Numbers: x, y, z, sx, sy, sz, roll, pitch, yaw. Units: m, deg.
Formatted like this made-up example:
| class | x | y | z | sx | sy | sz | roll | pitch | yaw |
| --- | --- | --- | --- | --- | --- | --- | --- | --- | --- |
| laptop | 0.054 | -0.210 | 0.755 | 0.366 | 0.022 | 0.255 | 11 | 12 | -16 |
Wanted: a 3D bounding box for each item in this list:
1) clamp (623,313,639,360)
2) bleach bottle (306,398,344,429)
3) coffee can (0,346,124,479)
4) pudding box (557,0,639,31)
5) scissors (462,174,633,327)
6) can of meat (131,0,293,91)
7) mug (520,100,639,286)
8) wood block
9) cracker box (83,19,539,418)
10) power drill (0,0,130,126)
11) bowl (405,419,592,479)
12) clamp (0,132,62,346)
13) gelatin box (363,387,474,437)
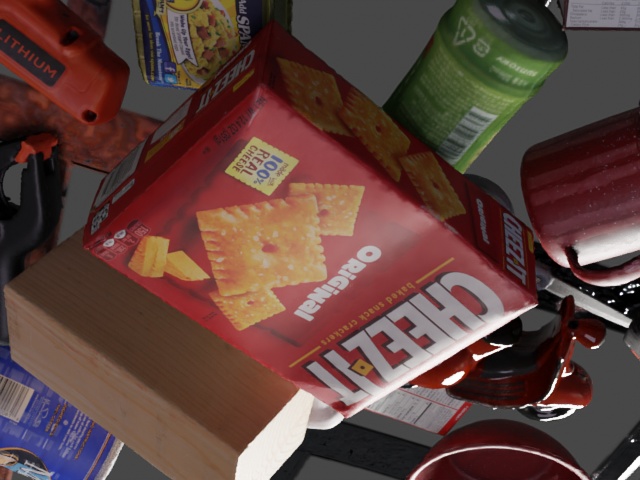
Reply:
| class | x | y | z | sx | sy | sz | roll | pitch | yaw |
| --- | --- | --- | --- | --- | --- | --- | --- | --- | --- |
| clamp | 0.249 | 0.026 | 0.677 | 0.164 | 0.036 | 0.210 | -18 | 154 | -35 |
| bleach bottle | -0.037 | 0.023 | 0.751 | 0.103 | 0.068 | 0.251 | 8 | 132 | 20 |
| coffee can | -0.232 | 0.138 | 0.865 | 0.140 | 0.102 | 0.103 | 28 | 130 | -14 |
| pudding box | 0.176 | -0.166 | 0.563 | 0.090 | 0.039 | 0.113 | 3 | 130 | 8 |
| scissors | 0.150 | 0.009 | 0.740 | 0.201 | 0.016 | 0.096 | 15 | 133 | -3 |
| can of meat | -0.062 | -0.133 | 0.623 | 0.084 | 0.057 | 0.102 | 8 | 132 | 6 |
| mug | 0.174 | -0.022 | 0.644 | 0.082 | 0.117 | 0.093 | -19 | 137 | 30 |
| wood block | -0.113 | 0.088 | 0.749 | 0.206 | 0.090 | 0.090 | 32 | 139 | 19 |
| cracker box | -0.004 | 0.001 | 0.621 | 0.213 | 0.072 | 0.164 | 36 | 127 | -25 |
| power drill | -0.091 | -0.153 | 0.550 | 0.184 | 0.057 | 0.188 | 37 | 111 | -5 |
| bowl | 0.149 | 0.198 | 0.882 | 0.162 | 0.055 | 0.162 | 5 | 132 | 5 |
| clamp | -0.242 | -0.015 | 0.763 | 0.120 | 0.039 | 0.172 | 30 | 117 | 3 |
| gelatin box | 0.075 | 0.111 | 0.835 | 0.089 | 0.030 | 0.073 | 21 | 133 | -9 |
